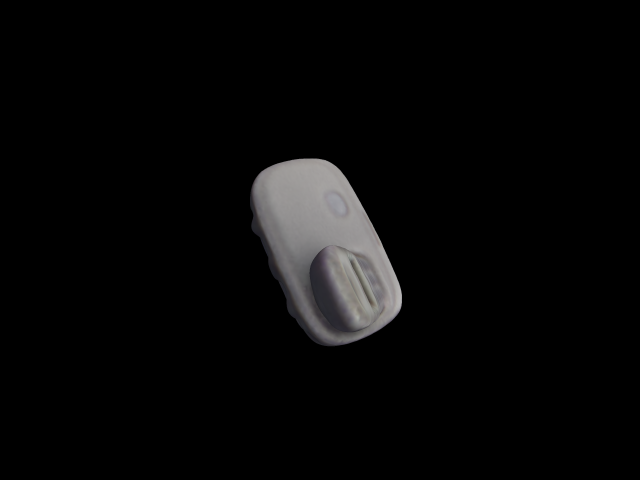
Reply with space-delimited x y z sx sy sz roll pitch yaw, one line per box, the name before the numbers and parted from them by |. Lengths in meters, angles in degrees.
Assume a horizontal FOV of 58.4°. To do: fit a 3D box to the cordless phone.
cordless phone | 0.004 0.001 0.400 0.094 0.185 0.147 -28 83 -3
